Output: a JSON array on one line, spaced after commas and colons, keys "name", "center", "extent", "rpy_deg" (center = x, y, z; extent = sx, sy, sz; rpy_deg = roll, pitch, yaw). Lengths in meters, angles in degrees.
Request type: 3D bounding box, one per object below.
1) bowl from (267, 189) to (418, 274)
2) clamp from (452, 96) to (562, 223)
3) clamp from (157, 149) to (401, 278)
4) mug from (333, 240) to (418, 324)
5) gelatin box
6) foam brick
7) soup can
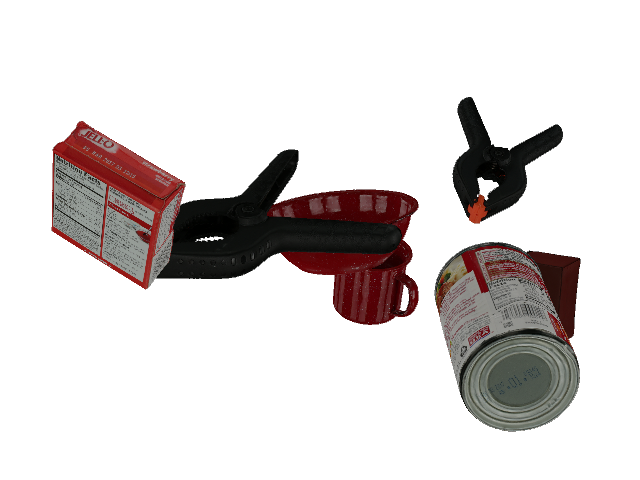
[{"name": "bowl", "center": [0.020, -0.006, 1.063], "extent": [0.162, 0.055, 0.162], "rpy_deg": [-6, 16, 2]}, {"name": "clamp", "center": [0.182, -0.091, 1.161], "extent": [0.120, 0.039, 0.171], "rpy_deg": [22, 49, 19]}, {"name": "clamp", "center": [-0.061, -0.017, 0.885], "extent": [0.209, 0.036, 0.165], "rpy_deg": [-14, 36, -24]}, {"name": "mug", "center": [0.067, 0.050, 1.249], "extent": [0.117, 0.081, 0.093], "rpy_deg": [27, 36, 33]}, {"name": "gelatin box", "center": [-0.123, -0.020, 0.639], "extent": [0.073, 0.030, 0.089], "rpy_deg": [31, -36, 7]}, {"name": "foam brick", "center": [0.208, 0.054, 0.998], "extent": [0.053, 0.078, 0.051], "rpy_deg": [9, 15, 30]}, {"name": "soup can", "center": [0.107, 0.054, 0.622], "extent": [0.068, 0.068, 0.102], "rpy_deg": [0, 28, -2]}]
